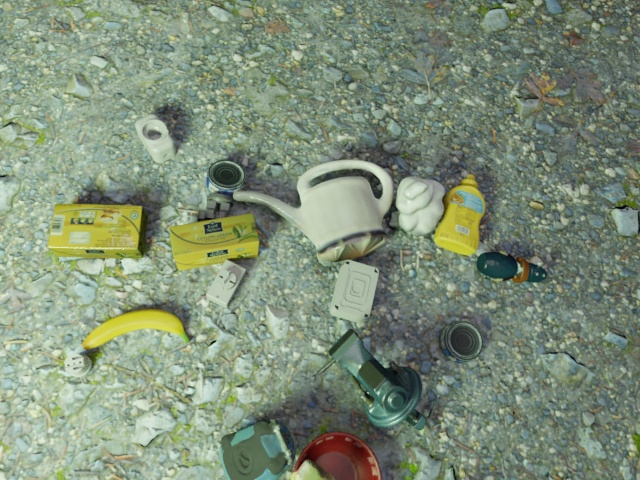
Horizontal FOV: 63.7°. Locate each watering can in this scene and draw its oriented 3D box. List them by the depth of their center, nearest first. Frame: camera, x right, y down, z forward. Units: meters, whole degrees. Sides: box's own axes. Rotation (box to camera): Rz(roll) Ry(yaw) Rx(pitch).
[{"bbox_3d":[0.003,-0.056,1.106,0.348,0.102,0.227,-14,71,-8],"label":"watering can"}]

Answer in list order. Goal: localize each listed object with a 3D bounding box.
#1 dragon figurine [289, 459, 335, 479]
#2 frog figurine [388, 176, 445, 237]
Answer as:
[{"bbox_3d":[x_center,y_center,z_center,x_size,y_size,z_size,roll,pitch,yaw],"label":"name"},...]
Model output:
[{"bbox_3d":[-0.026,0.562,0.829,0.243,0.122,0.412,-6,86,-1],"label":"dragon figurine"},{"bbox_3d":[0.220,-0.082,1.117,0.139,0.157,0.123,-39,81,-19],"label":"frog figurine"}]
